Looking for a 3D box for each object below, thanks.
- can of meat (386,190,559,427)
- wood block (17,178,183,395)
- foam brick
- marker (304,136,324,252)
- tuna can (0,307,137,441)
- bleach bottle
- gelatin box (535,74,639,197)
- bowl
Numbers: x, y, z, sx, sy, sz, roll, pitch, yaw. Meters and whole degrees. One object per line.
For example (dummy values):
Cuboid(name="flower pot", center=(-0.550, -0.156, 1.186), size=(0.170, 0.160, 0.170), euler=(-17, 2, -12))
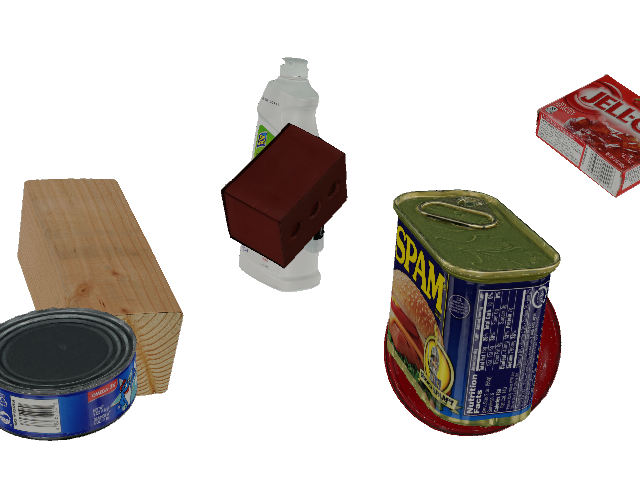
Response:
Cuboid(name="can of meat", center=(0.070, 0.031, 0.526), size=(0.057, 0.084, 0.102), euler=(-3, 24, -15))
Cuboid(name="wood block", center=(-0.200, 0.037, 0.943), size=(0.090, 0.091, 0.206), euler=(-3, 36, -28))
Cuboid(name="foam brick", center=(-0.023, -0.031, 0.738), size=(0.051, 0.078, 0.053), euler=(28, -31, 24))
Cuboid(name="marker", center=(-0.005, -0.041, 0.969), size=(0.020, 0.121, 0.020), euler=(1, 38, -1))
Cuboid(name="tuna can", center=(-0.144, 0.072, 0.587), size=(0.086, 0.034, 0.086), euler=(2, 27, -1))
Cuboid(name="bleach bottle", center=(-0.036, -0.076, 1.197), size=(0.067, 0.251, 0.103), euler=(-9, 24, -40))
Cuboid(name="gelatin box", center=(0.217, -0.081, 0.796), size=(0.073, 0.030, 0.089), euler=(-27, 52, -22))
Cuboid(name="bowl", center=(0.138, 0.098, 0.922), size=(0.162, 0.162, 0.055), euler=(0, 6, -6))
